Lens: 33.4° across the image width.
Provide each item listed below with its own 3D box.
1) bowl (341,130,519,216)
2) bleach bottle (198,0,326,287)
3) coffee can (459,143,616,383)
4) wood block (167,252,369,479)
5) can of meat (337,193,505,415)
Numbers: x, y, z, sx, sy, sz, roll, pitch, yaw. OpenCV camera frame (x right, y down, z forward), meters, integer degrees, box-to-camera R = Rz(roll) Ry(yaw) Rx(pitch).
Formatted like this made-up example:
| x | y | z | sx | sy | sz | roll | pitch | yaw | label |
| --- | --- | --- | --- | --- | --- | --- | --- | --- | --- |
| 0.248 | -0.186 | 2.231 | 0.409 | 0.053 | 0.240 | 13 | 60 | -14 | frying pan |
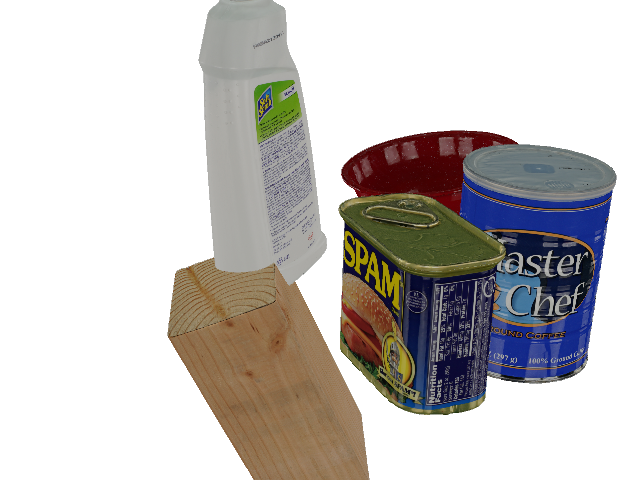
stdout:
| x | y | z | sx | sy | sz | roll | pitch | yaw | label |
| --- | --- | --- | --- | --- | --- | --- | --- | --- | --- |
| 0.102 | -0.047 | 0.950 | 0.162 | 0.055 | 0.162 | -8 | 23 | 3 | bowl |
| -0.045 | -0.086 | 0.812 | 0.068 | 0.251 | 0.102 | 14 | 35 | 26 | bleach bottle |
| 0.145 | 0.014 | 0.749 | 0.103 | 0.140 | 0.103 | 2 | 22 | -1 | coffee can |
| -0.039 | 0.114 | 0.876 | 0.090 | 0.206 | 0.091 | -19 | 32 | 10 | wood block |
| 0.048 | 0.031 | 0.553 | 0.057 | 0.084 | 0.102 | -8 | 23 | -21 | can of meat |
